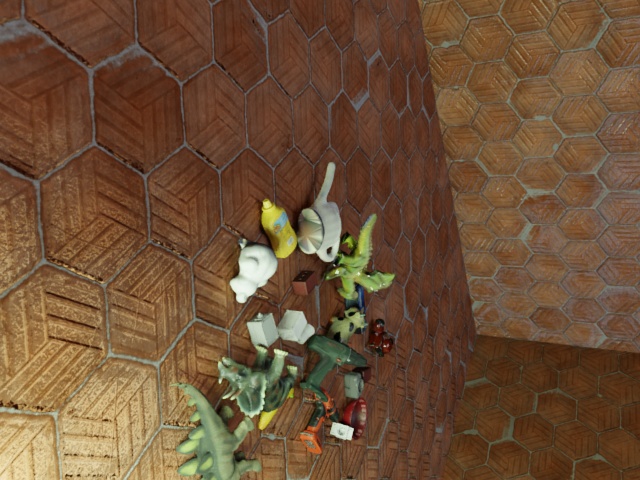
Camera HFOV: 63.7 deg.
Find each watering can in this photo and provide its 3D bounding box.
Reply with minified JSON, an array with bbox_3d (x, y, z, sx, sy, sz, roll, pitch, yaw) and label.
[{"bbox_3d":[0.005,-0.089,1.766,0.226,0.104,0.345,-18,106,-59],"label":"watering can"}]

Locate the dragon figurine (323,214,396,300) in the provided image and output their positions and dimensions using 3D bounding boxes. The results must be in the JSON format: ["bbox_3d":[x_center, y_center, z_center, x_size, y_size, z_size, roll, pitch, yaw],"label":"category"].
[{"bbox_3d":[0.166,0.090,1.872,0.241,0.402,0.125,30,39,-16],"label":"dragon figurine"}]

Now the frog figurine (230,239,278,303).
[{"bbox_3d":[-0.184,0.091,1.417,0.134,0.123,0.163,84,11,-53],"label":"frog figurine"}]
